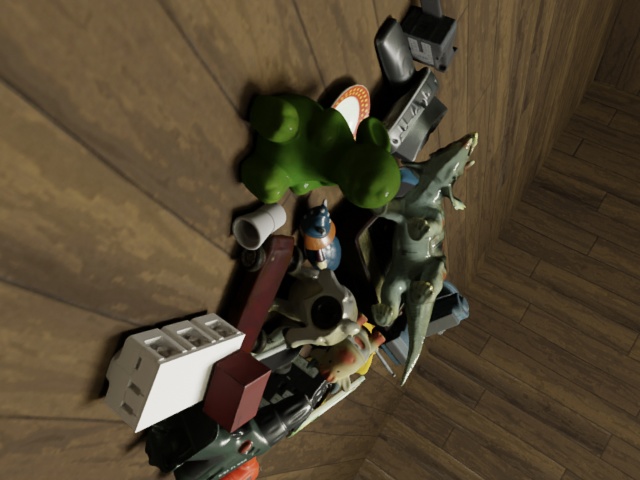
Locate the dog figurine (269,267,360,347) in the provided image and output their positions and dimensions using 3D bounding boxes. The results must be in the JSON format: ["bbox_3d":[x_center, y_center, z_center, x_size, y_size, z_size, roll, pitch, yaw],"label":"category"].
[{"bbox_3d":[0.015,0.112,0.851,0.121,0.172,0.190,-50,151,4],"label":"dog figurine"}]

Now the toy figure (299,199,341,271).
[{"bbox_3d":[0.000,-0.001,0.817,0.058,0.064,0.154,-24,147,-5],"label":"toy figure"}]

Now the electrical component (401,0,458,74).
[{"bbox_3d":[0.156,-0.298,0.768,0.047,0.075,0.119,-60,161,-4],"label":"electrical component"}]

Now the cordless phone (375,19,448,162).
[{"bbox_3d":[0.107,-0.214,0.789,0.146,0.089,0.184,-56,146,-9],"label":"cordless phone"}]

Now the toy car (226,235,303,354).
[{"bbox_3d":[-0.092,0.079,0.731,0.089,0.053,0.202,6,113,-45],"label":"toy car"}]

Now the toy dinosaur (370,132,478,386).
[{"bbox_3d":[0.166,0.019,0.890,0.192,0.131,0.404,-21,120,-52],"label":"toy dinosaur"}]

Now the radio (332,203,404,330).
[{"bbox_3d":[0.098,0.036,0.956,0.131,0.073,0.229,-48,134,-31],"label":"radio"}]

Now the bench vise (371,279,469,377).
[{"bbox_3d":[0.190,0.137,1.084,0.223,0.128,0.241,-39,-162,28],"label":"bench vise"}]

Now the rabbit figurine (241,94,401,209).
[{"bbox_3d":[0.018,-0.085,0.611,0.159,0.170,0.121,-23,138,-54],"label":"rabbit figurine"}]

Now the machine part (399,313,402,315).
[{"bbox_3d":[0.195,0.077,1.286,0.201,0.087,0.201,-7,122,-63],"label":"machine part"}]

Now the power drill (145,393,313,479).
[{"bbox_3d":[-0.135,0.276,0.779,0.232,0.086,0.207,-34,154,2],"label":"power drill"}]

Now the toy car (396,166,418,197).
[{"bbox_3d":[0.161,-0.067,1.025,0.161,0.109,0.103,-62,176,28],"label":"toy car"}]

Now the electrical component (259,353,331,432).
[{"bbox_3d":[-0.062,0.260,0.929,0.134,0.115,0.058,-44,149,-25],"label":"electrical component"}]

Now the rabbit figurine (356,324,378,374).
[{"bbox_3d":[0.086,0.185,1.158,0.162,0.122,0.173,0,98,-57],"label":"rabbit figurine"}]

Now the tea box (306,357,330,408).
[{"bbox_3d":[-0.034,0.301,1.098,0.169,0.068,0.098,3,116,-64],"label":"tea box"}]

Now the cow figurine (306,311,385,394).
[{"bbox_3d":[0.043,0.186,0.900,0.127,0.085,0.195,-45,172,-7],"label":"cow figurine"}]

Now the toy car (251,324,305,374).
[{"bbox_3d":[-0.095,0.186,0.838,0.201,0.056,0.073,-14,137,-51],"label":"toy car"}]

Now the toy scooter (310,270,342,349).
[{"bbox_3d":[0.043,0.127,1.045,0.135,0.075,0.183,-9,121,-61],"label":"toy scooter"}]
